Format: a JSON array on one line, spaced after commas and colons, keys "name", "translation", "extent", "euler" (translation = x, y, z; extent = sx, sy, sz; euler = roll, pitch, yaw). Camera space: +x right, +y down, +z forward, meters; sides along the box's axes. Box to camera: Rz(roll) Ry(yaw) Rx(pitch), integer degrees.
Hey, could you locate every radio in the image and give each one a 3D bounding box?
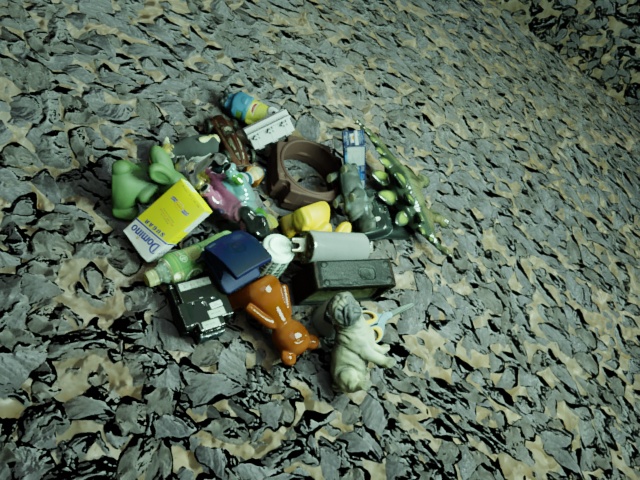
[{"name": "radio", "translation": [0.060, 0.100, 1.283], "extent": [0.229, 0.131, 0.073], "euler": [-1, 68, -28]}]

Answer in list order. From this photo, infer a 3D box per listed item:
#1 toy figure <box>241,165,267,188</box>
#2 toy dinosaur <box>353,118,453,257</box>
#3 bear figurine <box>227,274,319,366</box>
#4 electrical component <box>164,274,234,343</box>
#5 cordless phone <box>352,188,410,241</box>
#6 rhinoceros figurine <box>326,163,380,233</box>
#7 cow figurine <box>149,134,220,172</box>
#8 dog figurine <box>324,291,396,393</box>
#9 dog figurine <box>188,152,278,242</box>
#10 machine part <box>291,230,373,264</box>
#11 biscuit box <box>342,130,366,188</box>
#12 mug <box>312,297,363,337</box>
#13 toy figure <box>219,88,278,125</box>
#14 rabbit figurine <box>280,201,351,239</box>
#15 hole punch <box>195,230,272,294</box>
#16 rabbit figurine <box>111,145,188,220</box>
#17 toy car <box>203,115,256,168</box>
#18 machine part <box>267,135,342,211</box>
[{"name": "toy figure", "translation": [-0.190, -0.154, 1.378], "extent": [0.154, 0.058, 0.064], "euler": [-33, 117, -40]}, {"name": "toy dinosaur", "translation": [0.236, -0.147, 1.516], "extent": [0.198, 0.105, 0.471], "euler": [-3, 59, -59]}, {"name": "bear figurine", "translation": [-0.100, 0.176, 1.184], "extent": [0.120, 0.132, 0.195], "euler": [-34, 96, -38]}, {"name": "electrical component", "translation": [-0.254, 0.147, 1.140], "extent": [0.115, 0.058, 0.134], "euler": [-13, 66, -32]}, {"name": "cordless phone", "translation": [0.177, -0.066, 1.509], "extent": [0.184, 0.088, 0.147], "euler": [7, 54, -37]}, {"name": "rhinoceros figurine", "translation": [0.089, -0.108, 1.391], "extent": [0.112, 0.073, 0.190], "euler": [-4, 70, -52]}, {"name": "cow figurine", "translation": [-0.331, -0.218, 1.318], "extent": [0.167, 0.098, 0.068], "euler": [-14, 73, -34]}, {"name": "dog figurine", "translation": [0.048, 0.224, 1.170], "extent": [0.172, 0.121, 0.190], "euler": [-43, 102, -5]}, {"name": "dog figurine", "translation": [-0.196, -0.086, 1.270], "extent": [0.108, 0.192, 0.219], "euler": [-42, 127, -6]}, {"name": "machine part", "translation": [0.033, 0.019, 1.269], "extent": [0.243, 0.079, 0.079], "euler": [3, 58, -37]}, {"name": "biscuit box", "translation": [0.094, -0.210, 1.468], "extent": [0.059, 0.202, 0.063], "euler": [-5, 59, 1]}, {"name": "mug", "translation": [0.051, 0.171, 1.252], "extent": [0.109, 0.107, 0.081], "euler": [6, 58, -22]}, {"name": "toy figure", "translation": [-0.188, -0.355, 1.495], "extent": [0.180, 0.082, 0.089], "euler": [25, 10, -1]}, {"name": "rabbit figurine", "translation": [-0.003, -0.004, 1.358], "extent": [0.162, 0.122, 0.173], "euler": [-16, 82, -45]}, {"name": "hole punch", "translation": [-0.179, 0.038, 1.153], "extent": [0.142, 0.092, 0.116], "euler": [-31, 84, -37]}, {"name": "rabbit figurine", "translation": [-0.374, -0.134, 1.199], "extent": [0.170, 0.159, 0.121], "euler": [2, 49, -20]}, {"name": "toy car", "translation": [-0.236, -0.261, 1.404], "extent": [0.089, 0.053, 0.202], "euler": [-4, 46, -33]}, {"name": "machine part", "translation": [-0.037, -0.174, 1.446], "extent": [0.201, 0.087, 0.201], "euler": [12, 53, -23]}]
